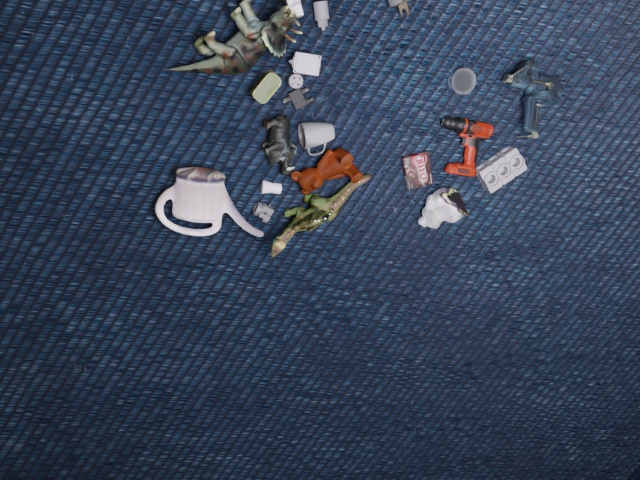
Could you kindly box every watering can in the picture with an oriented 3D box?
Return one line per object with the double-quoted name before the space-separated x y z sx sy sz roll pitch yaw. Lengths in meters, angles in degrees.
"watering can" -0.343 -0.117 1.640 0.347 0.105 0.221 6 106 -9

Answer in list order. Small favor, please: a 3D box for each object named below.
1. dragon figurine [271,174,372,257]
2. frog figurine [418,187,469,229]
"dragon figurine" 0.005 -0.082 1.636 0.409 0.246 0.121 -35 105 6
"frog figurine" 0.417 -0.102 1.777 0.136 0.126 0.156 23 140 -24
